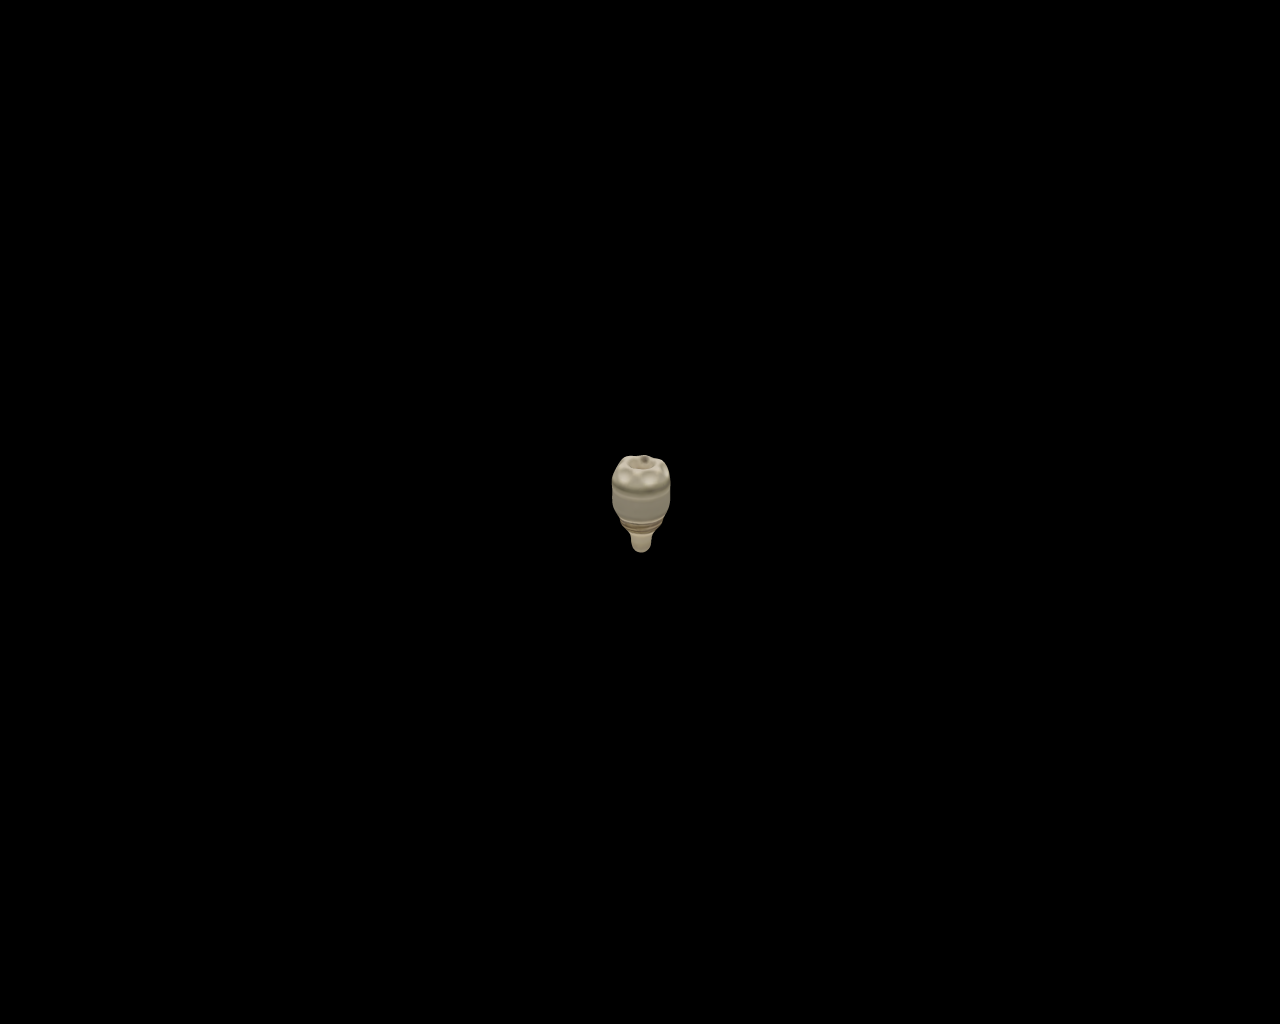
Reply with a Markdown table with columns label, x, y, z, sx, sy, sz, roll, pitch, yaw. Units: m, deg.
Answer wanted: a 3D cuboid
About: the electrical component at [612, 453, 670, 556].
| label | x | y | z | sx | sy | sz | roll | pitch | yaw |
| --- | --- | --- | --- | --- | --- | --- | --- | --- | --- |
| electrical component | 0.001 | -0.003 | 0.650 | 0.035 | 0.061 | 0.035 | 0 | 28 | 0 |
